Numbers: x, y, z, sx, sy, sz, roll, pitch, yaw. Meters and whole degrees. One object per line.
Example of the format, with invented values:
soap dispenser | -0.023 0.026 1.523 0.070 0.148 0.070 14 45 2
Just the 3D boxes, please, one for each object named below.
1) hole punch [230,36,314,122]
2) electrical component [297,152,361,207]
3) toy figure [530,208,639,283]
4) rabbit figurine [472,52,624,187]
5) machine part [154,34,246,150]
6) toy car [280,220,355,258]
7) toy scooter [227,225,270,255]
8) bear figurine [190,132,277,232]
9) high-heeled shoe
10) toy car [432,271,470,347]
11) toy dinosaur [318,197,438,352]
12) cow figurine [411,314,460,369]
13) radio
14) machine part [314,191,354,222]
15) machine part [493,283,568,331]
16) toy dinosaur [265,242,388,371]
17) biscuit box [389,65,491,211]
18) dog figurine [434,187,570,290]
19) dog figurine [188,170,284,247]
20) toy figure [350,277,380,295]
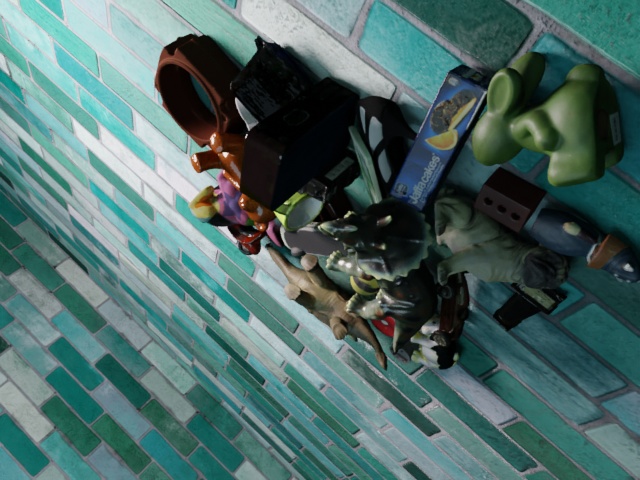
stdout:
hole punch | -0.076 -0.274 0.952 0.116 0.092 0.142 -40 90 28
electrical component | -0.007 -0.135 0.979 0.134 0.115 0.058 35 142 19
toy figure | 0.371 0.007 0.743 0.155 0.064 0.057 29 107 19
rabbit figurine | 0.256 -0.139 0.656 0.170 0.121 0.159 0 118 46
machine part | -0.242 -0.297 1.105 0.201 0.087 0.201 48 147 -1
toy car | -0.002 -0.003 1.072 0.202 0.056 0.073 6 122 43
toy scooter | -0.177 -0.042 1.320 0.135 0.075 0.183 -5 121 44
bear figurine | -0.158 -0.113 1.098 0.120 0.132 0.196 -28 81 42
high-heeled shoe | 0.108 -0.116 0.901 0.145 0.086 0.248 34 141 25
toy car | 0.247 0.113 0.980 0.053 0.089 0.201 26 141 31
toy dinosaur | 0.131 0.073 0.908 0.192 0.131 0.404 11 144 47
cow figurine | 0.241 0.204 1.104 0.098 0.068 0.167 21 143 27
radio | -0.030 -0.160 0.871 0.073 0.229 0.131 32 142 15
machine part | -0.005 -0.058 1.118 0.180 0.056 0.179 30 143 25
machine part | 0.346 0.108 0.906 0.084 0.039 0.138 32 144 8
toy dinosaur | -0.003 0.124 1.222 0.472 0.105 0.198 45 175 30
biscuit box | 0.169 -0.138 0.756 0.059 0.063 0.202 32 126 13
dog figurine | 0.277 -0.006 0.835 0.191 0.121 0.172 -5 92 14
dog figurine | -0.164 -0.056 1.216 0.191 0.108 0.219 -43 88 13
toy figure | 0.116 0.046 1.058 0.082 0.089 0.180 51 151 8
